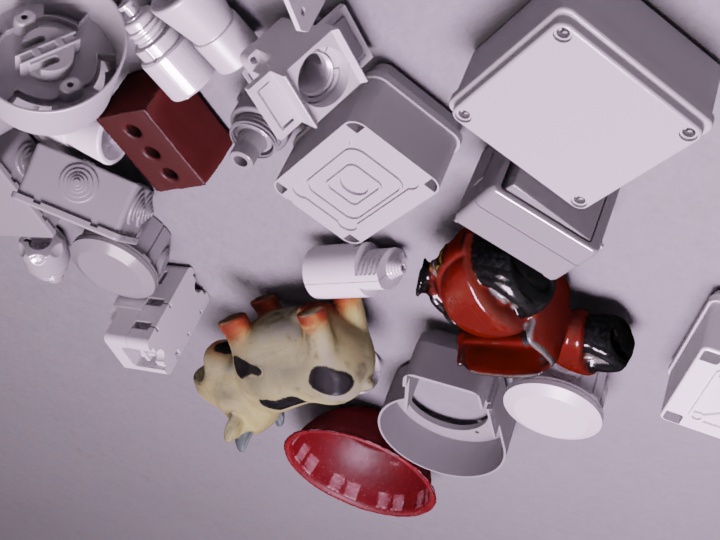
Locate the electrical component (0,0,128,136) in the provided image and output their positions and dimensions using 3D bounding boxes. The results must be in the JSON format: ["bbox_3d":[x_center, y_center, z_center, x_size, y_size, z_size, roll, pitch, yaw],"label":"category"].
[{"bbox_3d":[-0.210,-0.143,0.725,0.099,0.099,0.064,27,153,-5],"label":"electrical component"}]

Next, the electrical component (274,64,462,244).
[{"bbox_3d":[0.005,-0.076,0.718,0.078,0.057,0.113,36,145,-17],"label":"electrical component"}]

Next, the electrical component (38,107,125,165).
[{"bbox_3d":[-0.214,-0.109,0.823,0.065,0.044,0.044,17,146,19],"label":"electrical component"}]

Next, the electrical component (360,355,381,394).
[{"bbox_3d":[-0.023,0.097,0.989,0.043,0.043,0.081,42,143,-25],"label":"electrical component"}]

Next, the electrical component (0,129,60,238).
[{"bbox_3d":[-0.305,-0.075,0.918,0.100,0.048,0.099,3,141,29],"label":"electrical component"}]

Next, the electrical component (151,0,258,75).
[{"bbox_3d":[-0.095,-0.156,0.684,0.044,0.044,0.065,-8,140,38],"label":"electrical component"}]

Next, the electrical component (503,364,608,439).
[{"bbox_3d":[0.161,0.098,0.871,0.080,0.051,0.080,16,146,11],"label":"electrical component"}]

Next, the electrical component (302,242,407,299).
[{"bbox_3d":[0.000,0.000,0.840,0.081,0.043,0.043,-3,138,35],"label":"electrical component"}]

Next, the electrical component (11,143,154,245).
[{"bbox_3d":[-0.216,-0.060,0.853,0.100,0.048,0.100,22,179,-2],"label":"electrical component"}]

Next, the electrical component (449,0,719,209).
[{"bbox_3d":[0.126,-0.101,0.609,0.109,0.056,0.109,34,145,-15],"label":"electrical component"}]

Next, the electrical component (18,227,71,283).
[{"bbox_3d":[-0.292,-0.011,1.005,0.043,0.043,0.062,17,149,10],"label":"electrical component"}]

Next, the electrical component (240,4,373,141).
[{"bbox_3d":[-0.037,-0.124,0.664,0.064,0.081,0.042,31,159,49],"label":"electrical component"}]

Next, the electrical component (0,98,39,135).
[{"bbox_3d":[-0.296,-0.146,0.822,0.099,0.064,0.099,24,140,21],"label":"electrical component"}]

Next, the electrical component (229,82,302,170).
[{"bbox_3d":[-0.069,-0.096,0.732,0.048,0.062,0.048,16,146,11],"label":"electrical component"}]

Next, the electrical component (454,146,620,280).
[{"bbox_3d":[0.121,-0.042,0.686,0.096,0.061,0.061,30,152,-10],"label":"electrical component"}]

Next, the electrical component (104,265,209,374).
[{"bbox_3d":[-0.186,0.042,0.971,0.056,0.089,0.050,6,143,25],"label":"electrical component"}]

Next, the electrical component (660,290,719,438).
[{"bbox_3d":[0.283,0.078,0.763,0.109,0.056,0.108,19,147,9],"label":"electrical component"}]

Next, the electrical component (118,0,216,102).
[{"bbox_3d":[-0.130,-0.148,0.717,0.040,0.040,0.078,-11,133,41],"label":"electrical component"}]

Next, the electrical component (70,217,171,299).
[{"bbox_3d":[-0.207,-0.016,0.938,0.080,0.051,0.080,16,146,11],"label":"electrical component"}]
